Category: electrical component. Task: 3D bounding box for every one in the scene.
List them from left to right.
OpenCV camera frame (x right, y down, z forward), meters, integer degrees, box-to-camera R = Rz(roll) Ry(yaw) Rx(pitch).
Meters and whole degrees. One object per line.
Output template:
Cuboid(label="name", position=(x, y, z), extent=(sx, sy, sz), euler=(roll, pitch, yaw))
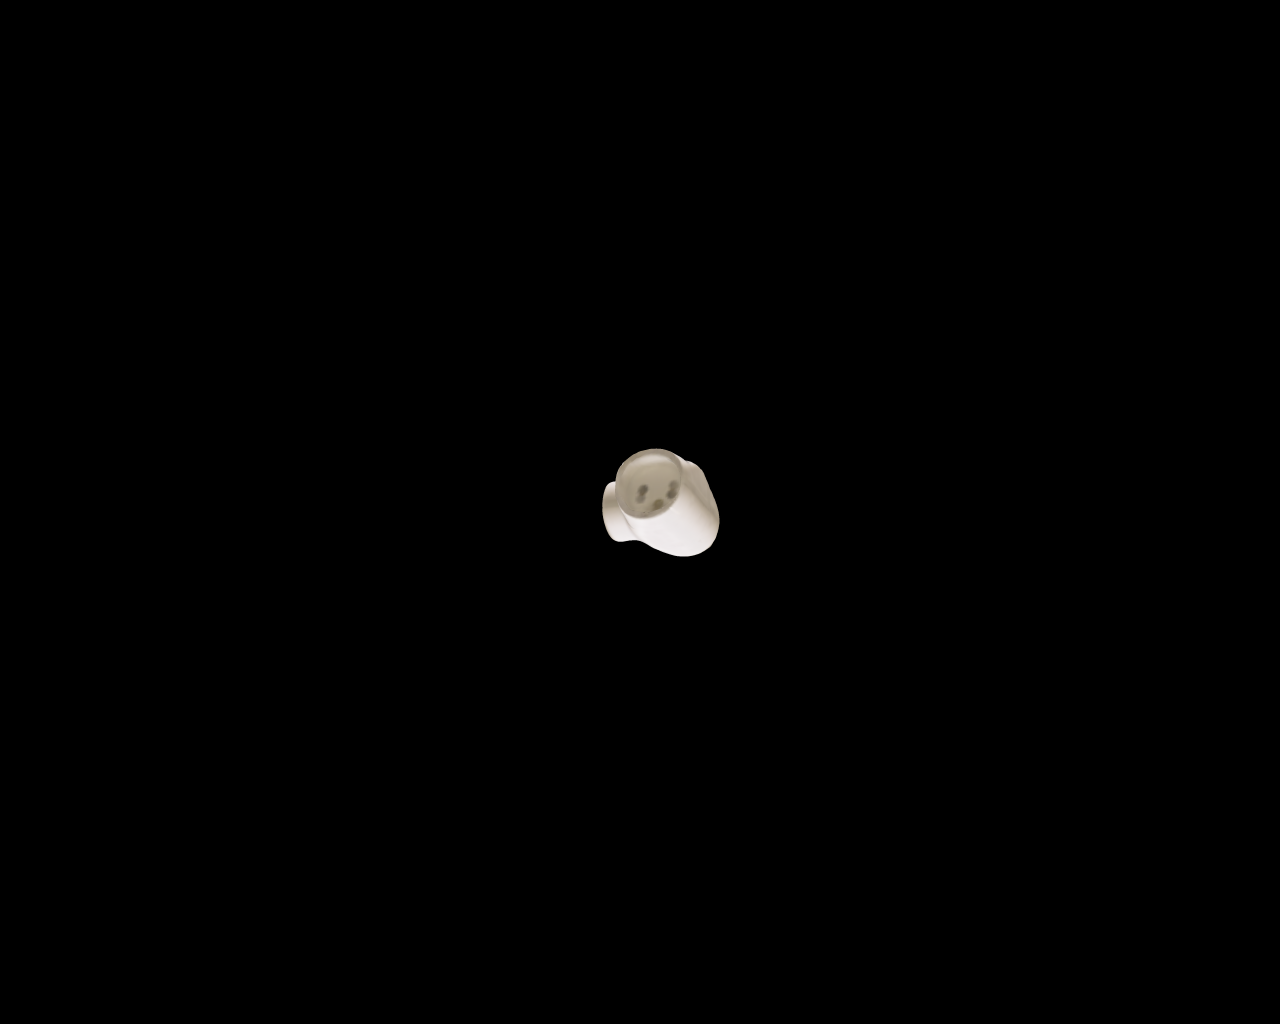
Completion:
Cuboid(label="electrical component", position=(0.001, -0.003, 0.650), extent=(0.079, 0.044, 0.077), euler=(-7, -21, 18))
